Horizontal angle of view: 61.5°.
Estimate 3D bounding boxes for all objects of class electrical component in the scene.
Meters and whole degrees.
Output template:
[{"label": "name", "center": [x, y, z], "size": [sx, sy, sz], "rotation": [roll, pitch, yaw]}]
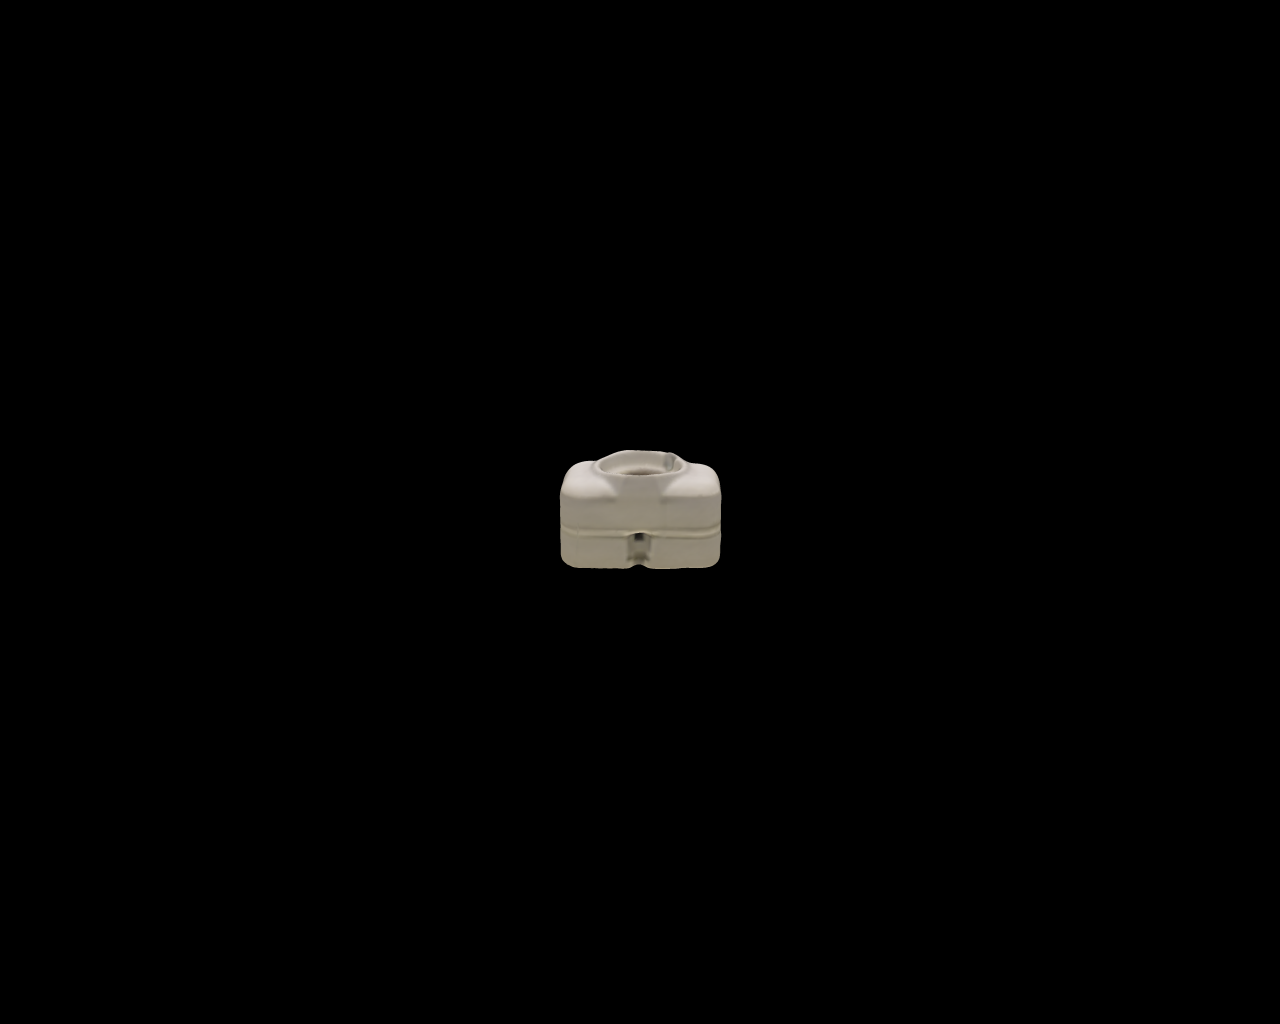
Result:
[{"label": "electrical component", "center": [0.001, -0.003, 0.650], "size": [0.095, 0.059, 0.054], "rotation": [1, 20, 2]}]
